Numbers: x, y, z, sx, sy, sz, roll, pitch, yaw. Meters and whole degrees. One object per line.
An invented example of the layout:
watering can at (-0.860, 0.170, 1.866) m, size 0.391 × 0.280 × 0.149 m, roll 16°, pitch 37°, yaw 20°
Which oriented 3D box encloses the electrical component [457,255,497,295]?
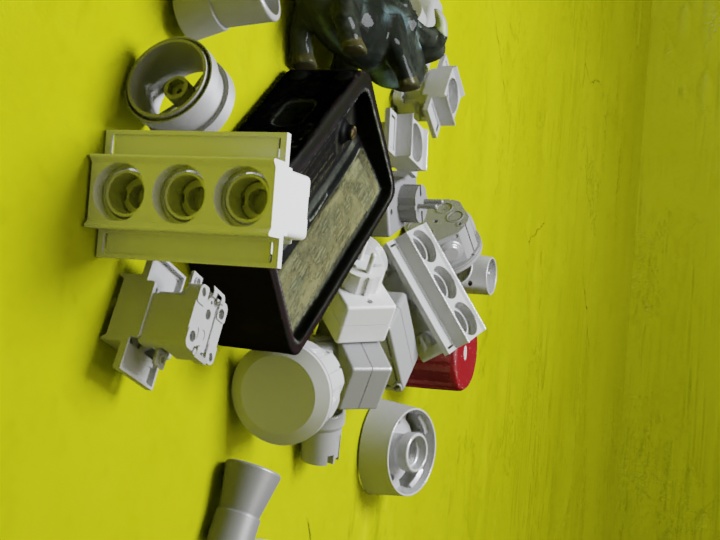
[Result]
electrical component at (0.117, -0.012, 1.233) m, size 0.044 × 0.077 × 0.079 m, roll 43°, pitch 53°, yaw -62°

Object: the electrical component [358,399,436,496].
electrical component at (0.034, 0.184, 1.110) m, size 0.099 × 0.064 × 0.099 m, roll -4°, pitch 95°, yaw -54°

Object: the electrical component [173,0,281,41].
electrical component at (-0.091, -0.178, 0.719) m, size 0.044 × 0.065 × 0.044 m, roll -15°, pitch 90°, yaw -74°

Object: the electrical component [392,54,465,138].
electrical component at (0.070, -0.180, 1.113) m, size 0.042 × 0.064 × 0.081 m, roll 65°, pitch 35°, yaw -47°

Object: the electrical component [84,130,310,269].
electrical component at (-0.096, -0.043, 0.654) m, size 0.063 × 0.121 × 0.078 m, roll 10°, pitch 84°, yaw -70°

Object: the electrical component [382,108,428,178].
electrical component at (0.027, -0.118, 1.018) m, size 0.081 × 0.064 × 0.042 m, roll 33°, pitch 59°, yaw -64°

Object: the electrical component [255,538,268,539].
electrical component at (-0.069, 0.258, 0.858) m, size 0.080 × 0.051 × 0.080 m, roll 3°, pitch 90°, yaw -68°

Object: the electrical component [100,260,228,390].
electrical component at (-0.122, 0.033, 0.680) m, size 0.042 × 0.064 × 0.081 m, roll 51°, pitch 47°, yaw -57°

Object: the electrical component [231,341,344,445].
electrical component at (-0.055, 0.092, 0.833) m, size 0.051 × 0.080 × 0.080 m, roll -15°, pitch 107°, yaw -72°

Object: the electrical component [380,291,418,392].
electrical component at (0.017, 0.069, 1.022) m, size 0.061 × 0.062 × 0.096 m, roll -61°, pitch 147°, yaw -46°

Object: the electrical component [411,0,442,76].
electrical component at (0.050, -0.246, 1.083) m, size 0.079 × 0.043 × 0.077 m, roll 53°, pitch 46°, yaw -57°

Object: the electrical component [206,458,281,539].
electrical component at (-0.090, 0.180, 0.809) m, size 0.044 × 0.044 × 0.065 m, roll 53°, pitch 50°, yaw -58°

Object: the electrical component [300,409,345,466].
electrical component at (-0.034, 0.143, 0.942) m, size 0.040 × 0.040 × 0.046 m, roll -28°, pitch 125°, yaw -64°

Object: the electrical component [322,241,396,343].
electrical component at (-0.002, 0.011, 0.904) m, size 0.065 × 0.047 × 0.076 m, roll 58°, pitch -40°, yaw 46°

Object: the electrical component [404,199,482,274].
electrical component at (0.088, -0.034, 1.161) m, size 0.080 × 0.080 × 0.051 m, roll -66°, pitch 144°, yaw -41°

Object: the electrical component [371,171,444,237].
electrical component at (0.042, -0.065, 1.047) m, size 0.083 × 0.076 × 0.047 m, roll -38°, pitch 128°, yaw -61°

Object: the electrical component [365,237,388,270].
electrical component at (0.000, 0.000, 0.997) m, size 0.081 × 0.043 × 0.043 m, roll -56°, pitch 143°, yaw -51°

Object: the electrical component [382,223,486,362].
electrical component at (0.062, 0.024, 1.063) m, size 0.121 × 0.063 × 0.079 m, roll 61°, pitch 33°, yaw 1°

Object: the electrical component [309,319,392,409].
electrical component at (-0.025, 0.074, 0.917) m, size 0.083 × 0.076 × 0.047 m, roll -117°, pitch -143°, yaw -48°
